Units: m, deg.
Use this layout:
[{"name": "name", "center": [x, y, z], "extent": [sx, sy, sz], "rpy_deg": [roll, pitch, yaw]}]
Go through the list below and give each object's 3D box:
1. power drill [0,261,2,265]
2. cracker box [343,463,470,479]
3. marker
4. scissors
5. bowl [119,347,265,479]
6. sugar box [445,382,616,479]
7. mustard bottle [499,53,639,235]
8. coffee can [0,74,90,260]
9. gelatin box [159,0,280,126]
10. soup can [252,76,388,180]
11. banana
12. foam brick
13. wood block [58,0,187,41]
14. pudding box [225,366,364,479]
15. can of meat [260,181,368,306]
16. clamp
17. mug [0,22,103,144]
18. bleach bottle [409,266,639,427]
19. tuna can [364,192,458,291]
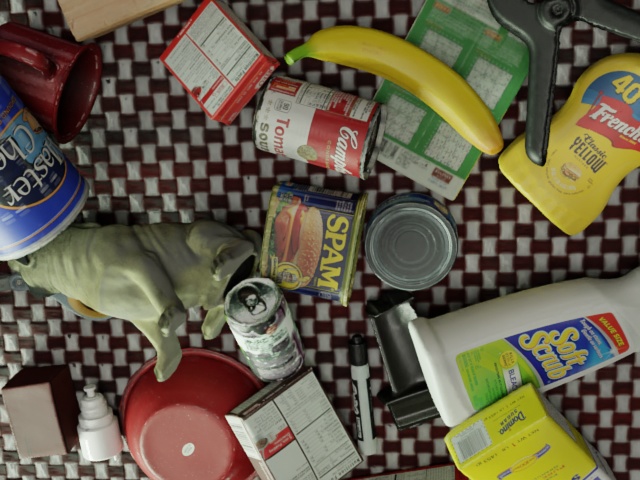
[{"name": "power drill", "center": [-0.357, 0.068, 0.995], "extent": [0.185, 0.057, 0.188], "rpy_deg": [11, 110, 34]}, {"name": "cracker box", "center": [0.074, 0.315, 1.042], "extent": [0.214, 0.072, 0.164], "rpy_deg": [-11, 104, 10]}, {"name": "marker", "center": [0.041, 0.148, 1.023], "extent": [0.020, 0.020, 0.121], "rpy_deg": [-4, 106, 7]}, {"name": "scissors", "center": [-0.273, 0.054, 1.031], "extent": [0.202, 0.016, 0.096], "rpy_deg": [-23, 101, 12]}, {"name": "bowl", "center": [-0.123, 0.189, 1.036], "extent": [0.162, 0.055, 0.162], "rpy_deg": [2, 107, 6]}, {"name": "sugar box", "center": [0.196, 0.203, 0.966], "extent": [0.093, 0.048, 0.176], "rpy_deg": [-34, 131, 14]}, {"name": "mustard bottle", "center": [0.250, -0.100, 0.907], "extent": [0.096, 0.058, 0.192], "rpy_deg": [44, 105, -3]}, {"name": "coffee can", "center": [-0.272, -0.067, 0.877], "extent": [0.103, 0.103, 0.140], "rpy_deg": [-25, 124, 12]}, {"name": "gelatin box", "center": [-0.087, -0.155, 0.923], "extent": [0.073, 0.030, 0.089], "rpy_deg": [-49, 65, 17]}, {"name": "soup can", "center": [0.000, -0.098, 0.923], "extent": [0.102, 0.068, 0.068], "rpy_deg": [17, 108, 11]}, {"name": "banana", "center": [0.070, -0.136, 0.904], "extent": [0.198, 0.037, 0.069], "rpy_deg": [23, 71, -1]}, {"name": "foam brick", "center": [-0.271, 0.167, 1.047], "extent": [0.053, 0.051, 0.078], "rpy_deg": [-7, 105, 10]}, {"name": "wood block", "center": [-0.117, -0.247, 0.888], "extent": [0.206, 0.090, 0.091], "rpy_deg": [-19, 103, 12]}, {"name": "pudding box", "center": [-0.023, 0.188, 1.011], "extent": [0.090, 0.039, 0.113], "rpy_deg": [-34, 105, -24]}, {"name": "can of meat", "center": [-0.006, 0.001, 0.967], "extent": [0.084, 0.057, 0.102], "rpy_deg": [11, 107, 6]}, {"name": "clamp", "center": [0.192, -0.176, 0.874], "extent": [0.165, 0.036, 0.210], "rpy_deg": [-39, 81, 16]}, {"name": "mug", "center": [-0.248, -0.143, 0.923], "extent": [0.081, 0.117, 0.093], "rpy_deg": [20, 83, 5]}, {"name": "bleach bottle", "center": [0.212, 0.077, 0.945], "extent": [0.251, 0.068, 0.102], "rpy_deg": [-21, 117, -1]}, {"name": "tuna can", "center": [0.083, 0.002, 0.968], "extent": [0.086, 0.033, 0.086], "rpy_deg": [2, 106, 6]}]
